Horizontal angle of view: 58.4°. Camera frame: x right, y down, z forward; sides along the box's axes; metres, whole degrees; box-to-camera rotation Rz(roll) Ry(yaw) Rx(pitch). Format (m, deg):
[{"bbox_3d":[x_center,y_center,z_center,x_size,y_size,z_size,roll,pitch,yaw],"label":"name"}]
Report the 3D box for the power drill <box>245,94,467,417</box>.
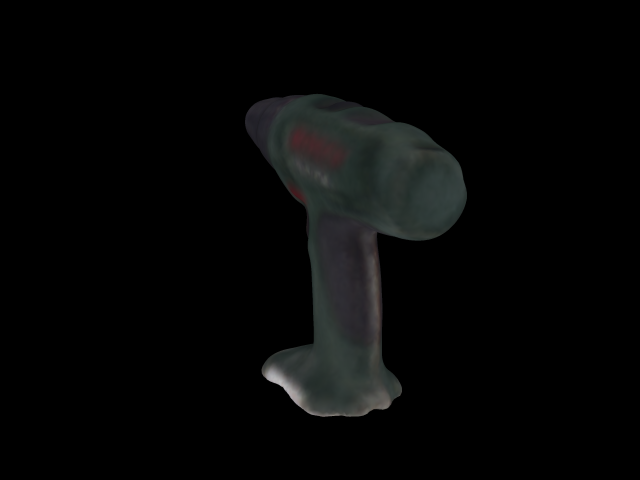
[{"bbox_3d":[0.004,0.001,0.400,0.076,0.208,0.228,-6,11,-31],"label":"power drill"}]
